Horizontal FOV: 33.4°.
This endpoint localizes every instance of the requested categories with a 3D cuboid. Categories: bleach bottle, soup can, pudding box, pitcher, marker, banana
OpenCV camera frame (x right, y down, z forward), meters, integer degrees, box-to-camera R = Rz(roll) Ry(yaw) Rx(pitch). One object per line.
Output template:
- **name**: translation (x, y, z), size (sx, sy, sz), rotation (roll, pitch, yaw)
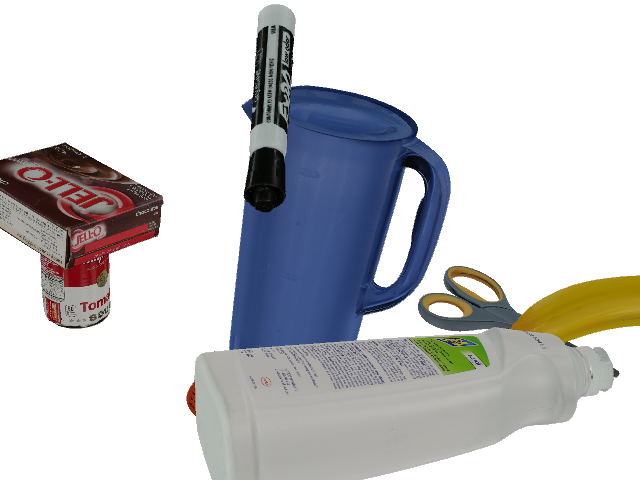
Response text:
- **bleach bottle**: translation (0.058, 0.094, 0.625), size (0.250, 0.068, 0.103), rotation (-5, 21, -15)
- **soup can**: translation (-0.246, 0.029, 1.072), size (0.068, 0.102, 0.068), rotation (4, 29, -2)
- **pudding box**: translation (-0.186, -0.027, 0.776), size (0.114, 0.039, 0.089), rotation (26, 30, 30)
- **pitcher**: translation (0.002, 0.003, 0.891), size (0.144, 0.243, 0.149), rotation (1, 25, -21)
- **marker**: translation (-0.023, -0.064, 0.504), size (0.020, 0.121, 0.020), rotation (1, -35, 1)
- **banana**: translation (0.229, 0.054, 0.774), size (0.197, 0.037, 0.069), rotation (2, 35, -3)

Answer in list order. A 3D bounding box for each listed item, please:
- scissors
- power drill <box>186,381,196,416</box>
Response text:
- **scissors**: translation (0.169, 0.084, 0.986), size (0.096, 0.016, 0.202), rotation (-21, 39, -24)
- **power drill**: translation (-0.047, 0.133, 1.043), size (0.057, 0.188, 0.185), rotation (14, 14, -46)
